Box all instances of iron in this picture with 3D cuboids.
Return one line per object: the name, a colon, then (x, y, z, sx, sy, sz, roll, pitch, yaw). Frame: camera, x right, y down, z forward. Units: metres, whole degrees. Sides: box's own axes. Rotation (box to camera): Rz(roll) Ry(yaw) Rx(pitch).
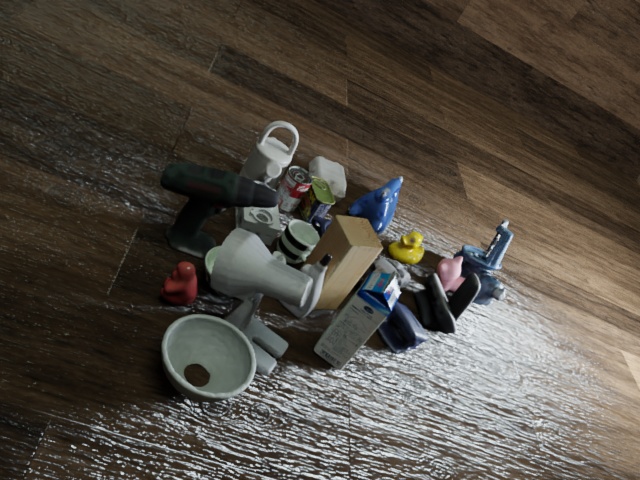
iron: (0.185, -0.124, 1.637, 0.118, 0.141, 0.259, 38, 35, 5)

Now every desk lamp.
desk lamp: (-0.116, 0.107, 1.052, 0.203, 0.213, 0.118, 35, 35, 1)

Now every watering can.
watering can: (-0.119, -0.210, 1.443, 0.101, 0.194, 0.172, 4, 45, -36)

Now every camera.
camera: (0.135, 0.078, 1.391, 0.136, 0.100, 0.143, 46, 36, 16)

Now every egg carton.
egg carton: (0.017, -0.172, 1.619, 0.107, 0.069, 0.150, 19, 38, -22)

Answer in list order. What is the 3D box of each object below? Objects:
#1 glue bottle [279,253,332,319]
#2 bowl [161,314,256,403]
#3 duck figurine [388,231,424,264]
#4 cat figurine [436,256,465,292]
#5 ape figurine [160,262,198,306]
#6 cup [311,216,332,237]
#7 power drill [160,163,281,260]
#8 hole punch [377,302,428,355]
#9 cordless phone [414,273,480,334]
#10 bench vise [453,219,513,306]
glue bottle: (-0.022, 0.087, 1.189, 0.078, 0.173, 0.037, 39, 35, 6)
bowl: (-0.198, 0.214, 0.980, 0.168, 0.074, 0.167, 22, 37, -17)
duck figurine: (0.250, 0.015, 1.574, 0.105, 0.086, 0.077, 12, 41, -29)
cat figurine: (0.357, 0.096, 1.537, 0.128, 0.117, 0.067, 23, 36, -16)
ape figurine: (-0.260, 0.076, 1.078, 0.076, 0.092, 0.078, 44, 36, 14)
cup: (0.013, 0.005, 1.383, 0.117, 0.095, 0.092, 39, 35, 7)
power drill: (-0.222, -0.061, 1.168, 0.230, 0.208, 0.075, 22, 37, -18)
hole punch: (0.195, 0.193, 1.313, 0.101, 0.091, 0.108, -4, 50, -42)
cordless phone: (0.327, 0.128, 1.415, 0.094, 0.185, 0.147, 14, 40, -27)
bench vise: (0.480, 0.064, 1.587, 0.122, 0.219, 0.207, -3, 49, -41)
